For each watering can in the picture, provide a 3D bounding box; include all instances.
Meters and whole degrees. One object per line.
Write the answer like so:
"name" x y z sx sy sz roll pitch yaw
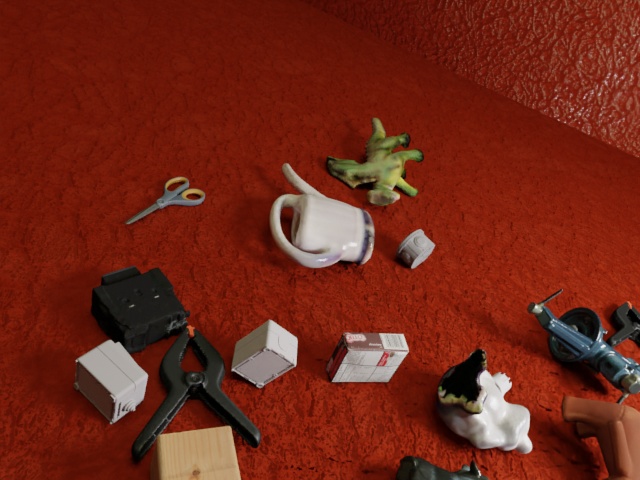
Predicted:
"watering can" 0.003 -0.056 1.115 0.224 0.102 0.356 14 36 -12

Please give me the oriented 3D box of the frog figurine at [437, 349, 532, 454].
"frog figurine" 0.269 0.280 0.843 0.157 0.122 0.140 51 19 -22

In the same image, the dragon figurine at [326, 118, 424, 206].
"dragon figurine" 0.134 -0.221 1.407 0.243 0.119 0.419 -5 41 -21
